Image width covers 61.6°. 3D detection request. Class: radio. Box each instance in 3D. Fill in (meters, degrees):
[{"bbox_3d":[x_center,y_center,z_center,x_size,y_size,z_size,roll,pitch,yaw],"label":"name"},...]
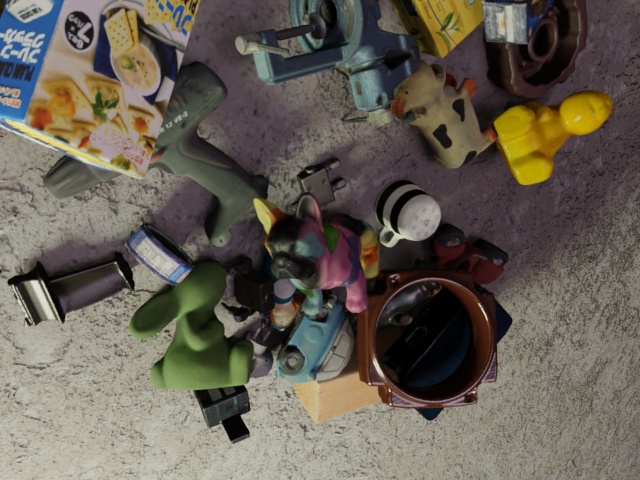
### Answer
[{"bbox_3d":[0.212,0.178,0.913,0.229,0.073,0.131,-48,122,-8],"label":"radio"}]

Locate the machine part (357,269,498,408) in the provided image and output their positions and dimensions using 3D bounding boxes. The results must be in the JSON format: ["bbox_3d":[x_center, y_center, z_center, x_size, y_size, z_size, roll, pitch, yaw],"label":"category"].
[{"bbox_3d":[0.159,0.144,0.807,0.201,0.087,0.201,0,86,-5],"label":"machine part"}]

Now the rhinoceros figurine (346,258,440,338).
[{"bbox_3d":[0.125,0.105,0.907,0.190,0.112,0.073,-38,86,8],"label":"rhinoceros figurine"}]

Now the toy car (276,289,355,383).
[{"bbox_3d":[0.002,0.163,0.852,0.103,0.109,0.161,32,90,-5],"label":"toy car"}]

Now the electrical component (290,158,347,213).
[{"bbox_3d":[-0.006,-0.078,0.782,0.094,0.021,0.063,-29,126,-12],"label":"electrical component"}]

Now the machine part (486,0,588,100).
[{"bbox_3d":[0.335,-0.311,0.831,0.179,0.056,0.179,-13,121,-24],"label":"machine part"}]

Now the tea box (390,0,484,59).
[{"bbox_3d":[0.142,-0.337,0.697,0.098,0.068,0.169,-44,128,-1],"label":"tea box"}]

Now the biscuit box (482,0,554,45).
[{"bbox_3d":[0.289,-0.352,0.723,0.202,0.059,0.062,-56,143,-21],"label":"biscuit box"}]

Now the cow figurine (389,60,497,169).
[{"bbox_3d":[0.172,-0.182,0.794,0.127,0.086,0.194,-47,130,-8],"label":"cow figurine"}]

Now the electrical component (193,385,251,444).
[{"bbox_3d":[-0.147,0.250,0.821,0.075,0.119,0.047,-16,123,-19],"label":"electrical component"}]

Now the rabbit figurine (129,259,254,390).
[{"bbox_3d":[-0.175,0.113,0.742,0.159,0.121,0.170,-1,85,-12],"label":"rabbit figurine"}]

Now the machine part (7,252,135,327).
[{"bbox_3d":[-0.307,0.058,0.675,0.139,0.039,0.084,-16,117,-20],"label":"machine part"}]

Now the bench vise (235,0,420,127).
[{"bbox_3d":[0.008,-0.226,0.635,0.240,0.129,0.223,-28,121,-36],"label":"bench vise"}]

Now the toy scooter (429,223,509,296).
[{"bbox_3d":[0.251,0.053,0.972,0.184,0.075,0.135,19,105,-33],"label":"toy scooter"}]

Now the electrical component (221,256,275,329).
[{"bbox_3d":[-0.107,0.077,0.784,0.045,0.078,0.102,-26,131,-41],"label":"electrical component"}]

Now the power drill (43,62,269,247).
[{"bbox_3d":[-0.177,-0.083,0.654,0.232,0.086,0.207,-46,121,-4],"label":"power drill"}]

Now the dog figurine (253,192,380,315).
[{"bbox_3d":[-0.001,-0.002,0.725,0.219,0.109,0.191,61,38,-44],"label":"dog figurine"}]

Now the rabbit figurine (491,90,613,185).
[{"bbox_3d":[0.373,-0.174,0.856,0.173,0.162,0.122,-28,88,20],"label":"rabbit figurine"}]

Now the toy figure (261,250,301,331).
[{"bbox_3d":[-0.060,0.082,0.821,0.064,0.058,0.154,7,120,9],"label":"toy figure"}]
